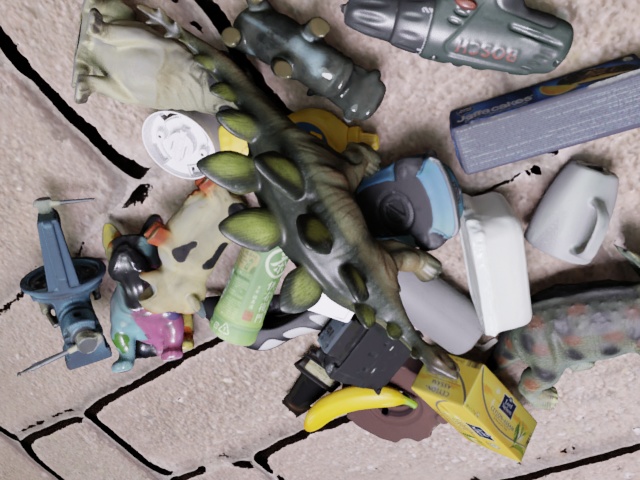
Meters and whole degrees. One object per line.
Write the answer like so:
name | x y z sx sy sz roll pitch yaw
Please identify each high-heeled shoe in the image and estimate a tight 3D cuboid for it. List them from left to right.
high-heeled shoe | -0.055 0.088 0.785 0.249 0.086 0.145 16 121 -2

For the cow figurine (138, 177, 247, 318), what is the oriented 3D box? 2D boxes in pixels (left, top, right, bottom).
cow figurine | -0.170 0.017 0.724 0.127 0.086 0.195 43 82 -20

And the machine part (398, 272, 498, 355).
machine part | 0.141 0.081 0.735 0.243 0.079 0.079 36 122 -11

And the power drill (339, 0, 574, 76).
power drill | 0.156 -0.266 0.512 0.232 0.086 0.207 19 118 -6

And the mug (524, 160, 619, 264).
mug | 0.296 -0.032 0.617 0.081 0.109 0.107 15 112 1

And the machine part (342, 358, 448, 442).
machine part | 0.120 0.247 0.853 0.180 0.056 0.179 7 122 11

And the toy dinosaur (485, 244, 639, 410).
toy dinosaur | 0.333 0.109 0.684 0.405 0.131 0.192 -25 104 34

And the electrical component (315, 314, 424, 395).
electrical component | 0.062 0.143 0.741 0.134 0.058 0.115 28 101 -34

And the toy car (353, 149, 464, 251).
toy car | 0.109 -0.043 0.646 0.162 0.103 0.109 -14 94 47

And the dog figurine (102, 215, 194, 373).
dog figurine | -0.263 0.076 0.814 0.108 0.191 0.219 -8 90 -2

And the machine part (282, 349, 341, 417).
machine part | -0.016 0.238 0.886 0.084 0.039 0.138 30 124 2

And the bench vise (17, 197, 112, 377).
bench vise | -0.373 0.060 0.781 0.129 0.224 0.240 -11 114 -17

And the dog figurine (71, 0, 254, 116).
dog figurine | -0.183 -0.210 0.636 0.190 0.172 0.121 6 134 -32

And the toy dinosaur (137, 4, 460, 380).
toy dinosaur | -0.015 -0.050 0.544 0.105 0.198 0.471 -42 79 30

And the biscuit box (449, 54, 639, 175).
biscuit box | 0.247 -0.135 0.588 0.203 0.059 0.062 -14 118 20

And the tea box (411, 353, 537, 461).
tea box | 0.220 0.234 0.761 0.169 0.068 0.098 46 158 -27

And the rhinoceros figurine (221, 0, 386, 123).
rhinoceros figurine | -0.017 -0.195 0.587 0.190 0.112 0.073 33 93 7
